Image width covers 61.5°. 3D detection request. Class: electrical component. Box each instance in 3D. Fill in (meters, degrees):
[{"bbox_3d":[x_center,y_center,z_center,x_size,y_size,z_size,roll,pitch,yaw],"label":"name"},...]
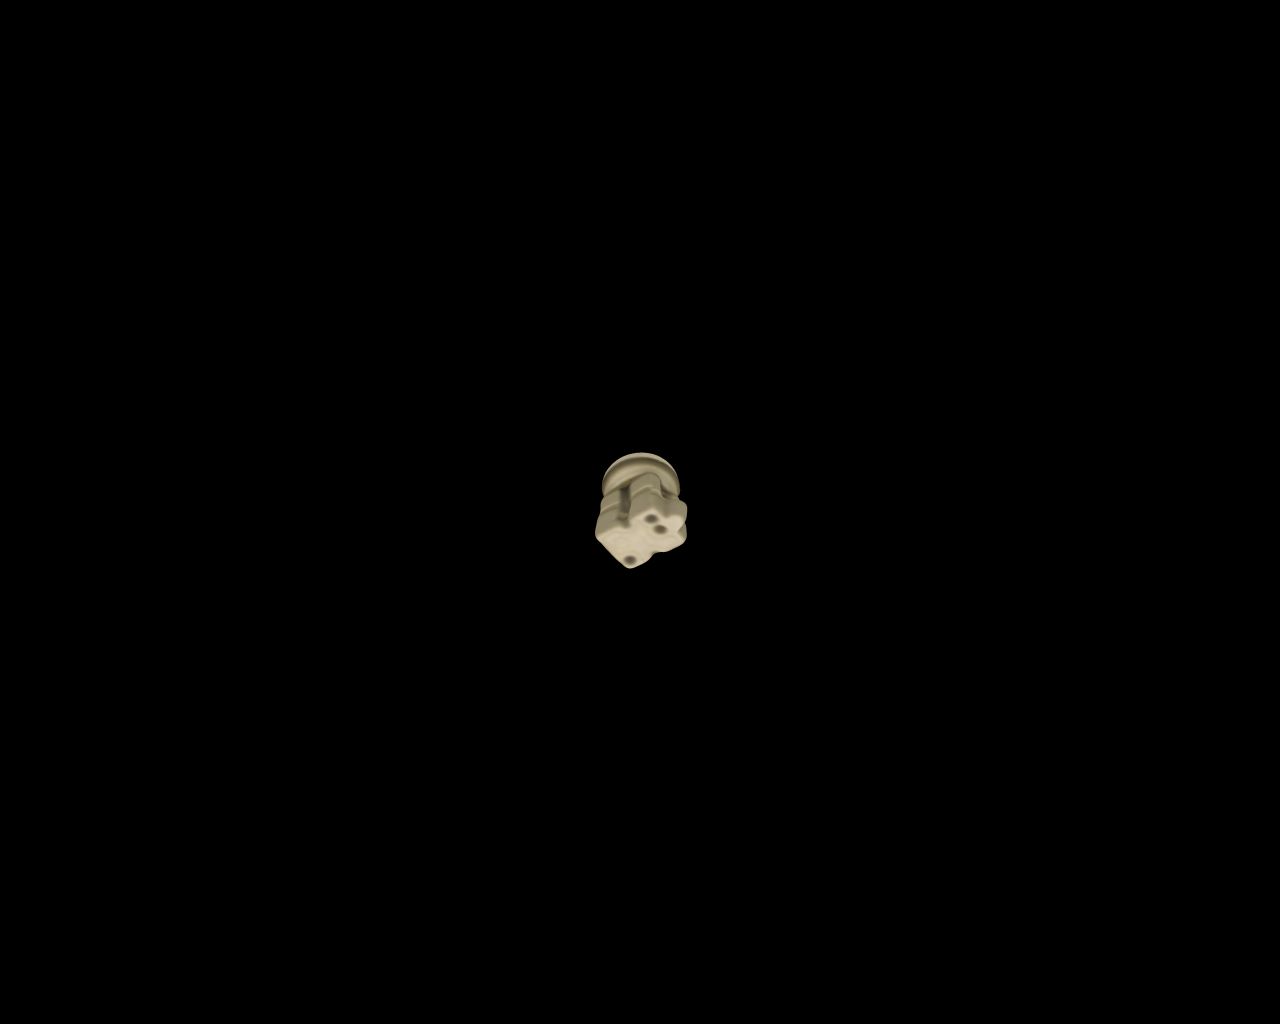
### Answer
[{"bbox_3d":[0.001,-0.003,0.650,0.066,0.055,0.048,-27,-53,22],"label":"electrical component"}]
